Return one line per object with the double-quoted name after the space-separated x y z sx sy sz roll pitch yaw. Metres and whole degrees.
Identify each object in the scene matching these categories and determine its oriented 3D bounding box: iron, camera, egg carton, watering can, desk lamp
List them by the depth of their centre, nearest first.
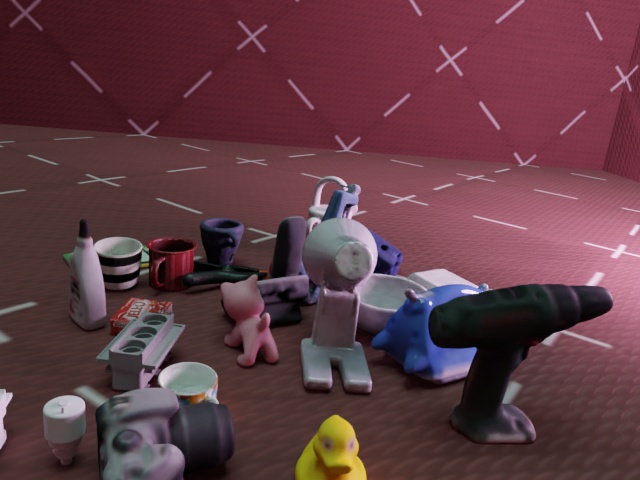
-0.155 0.210 0.588 0.137 0.101 0.142 -3 20 -25 "camera"
0.033 0.084 0.861 0.118 0.213 0.203 4 18 -7 "desk lamp"
0.212 0.128 0.904 0.259 0.141 0.118 -6 21 -34 "iron"
0.235 0.107 1.094 0.107 0.069 0.149 -6 21 -33 "egg carton"
0.024 -0.052 1.316 0.100 0.194 0.173 10 18 11 "watering can"

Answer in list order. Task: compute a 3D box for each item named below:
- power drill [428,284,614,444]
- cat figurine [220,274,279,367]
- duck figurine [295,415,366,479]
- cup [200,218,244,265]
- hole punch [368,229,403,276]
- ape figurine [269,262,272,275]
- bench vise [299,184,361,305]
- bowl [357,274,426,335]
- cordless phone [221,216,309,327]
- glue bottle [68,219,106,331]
0.245 0.151 0.732 0.230 0.208 0.075 3 18 -10 "power drill"
-0.108 0.113 0.878 0.067 0.118 0.127 -5 21 -31 "cat figurine"
0.014 0.229 0.612 0.077 0.086 0.104 3 18 -9 "duck figurine"
-0.201 0.013 1.199 0.092 0.095 0.117 -6 22 -34 "cup"
0.130 0.031 1.261 0.101 0.091 0.109 11 18 14 "hole punch"
-0.063 0.040 1.167 0.076 0.092 0.078 7 18 3 "ape figurine"
0.020 0.007 1.086 0.121 0.220 0.208 17 20 30 "bench vise"
0.109 0.121 1.000 0.167 0.075 0.167 6 18 -2 "bowl"
-0.088 0.049 0.975 0.148 0.185 0.093 -8 22 -37 "cordless phone"
-0.367 0.050 0.896 0.077 0.173 0.037 21 23 39 "glue bottle"
